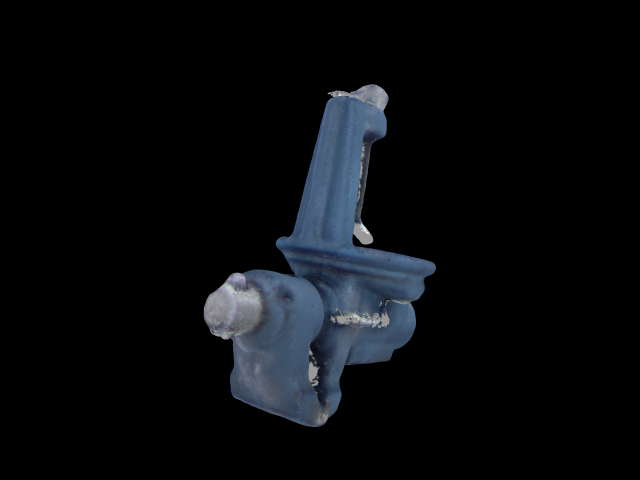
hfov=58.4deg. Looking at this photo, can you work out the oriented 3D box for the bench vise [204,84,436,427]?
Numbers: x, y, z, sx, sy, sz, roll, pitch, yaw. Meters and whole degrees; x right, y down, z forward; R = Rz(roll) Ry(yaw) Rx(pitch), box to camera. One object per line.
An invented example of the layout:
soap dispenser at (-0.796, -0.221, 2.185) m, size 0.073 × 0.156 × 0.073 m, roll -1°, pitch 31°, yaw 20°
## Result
bench vise at (0.015, 0.002, 0.396) m, size 0.121 × 0.220 × 0.208 m, roll 4°, pitch 12°, yaw 18°
